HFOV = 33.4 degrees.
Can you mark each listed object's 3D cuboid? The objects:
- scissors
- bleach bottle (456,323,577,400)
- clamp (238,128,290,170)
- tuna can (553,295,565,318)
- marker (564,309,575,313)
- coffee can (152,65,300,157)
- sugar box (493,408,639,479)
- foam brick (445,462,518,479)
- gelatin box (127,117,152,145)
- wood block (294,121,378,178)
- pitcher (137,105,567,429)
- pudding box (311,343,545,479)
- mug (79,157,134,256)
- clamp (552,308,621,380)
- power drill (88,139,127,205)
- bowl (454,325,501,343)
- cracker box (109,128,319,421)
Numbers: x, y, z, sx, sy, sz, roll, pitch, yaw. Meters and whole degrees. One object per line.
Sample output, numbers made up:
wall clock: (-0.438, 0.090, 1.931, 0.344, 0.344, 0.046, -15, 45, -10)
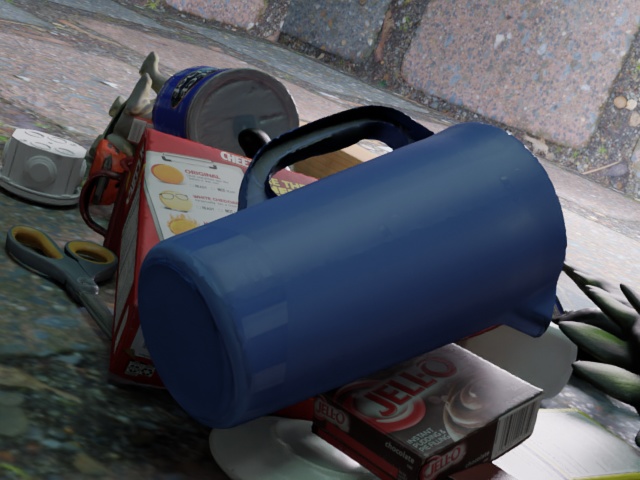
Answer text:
scissors: (-0.164, 0.035, 0.798, 0.202, 0.016, 0.096, 31, 18, 39)
bleach bottle: (0.160, 0.070, 1.024, 0.102, 0.068, 0.251, 17, 11, -8)
clamp: (-0.006, 0.001, 0.935, 0.036, 0.164, 0.209, -13, -22, 43)
tuna can: (0.214, 0.062, 1.085, 0.086, 0.033, 0.086, 59, -5, 8)
marker: (0.289, 0.112, 1.071, 0.121, 0.020, 0.020, 44, 24, 29)
coffee can: (-0.090, -0.109, 0.986, 0.102, 0.103, 0.140, 14, 4, -23)
sugar box: (0.141, 0.152, 0.710, 0.175, 0.048, 0.093, 4, 20, -38)
foam brick: (0.104, 0.166, 0.584, 0.078, 0.053, 0.051, 27, 15, 32)
gelatin box: (-0.148, -0.098, 1.099, 0.073, 0.030, 0.089, 18, 1, -34)
wood block: (0.022, -0.076, 1.343, 0.090, 0.090, 0.206, 7, 18, -46)
pitcher: (0.014, 0.011, 0.637, 0.242, 0.145, 0.149, -19, 22, -33)
pudding box: (0.064, 0.104, 0.643, 0.113, 0.039, 0.090, -16, 32, -41)
mug: (-0.145, -0.020, 0.896, 0.117, 0.081, 0.093, 18, 13, -6)
clamp: (0.293, 0.115, 1.012, 0.172, 0.120, 0.039, 5, 25, 24)
power drill: (-0.138, -0.047, 1.068, 0.187, 0.057, 0.184, 16, 8, -12)
bowl: (0.110, 0.035, 0.917, 0.162, 0.055, 0.162, -19, 12, 4)
cracker box: (-0.059, 0.022, 0.758, 0.164, 0.072, 0.213, 16, 32, -18)
